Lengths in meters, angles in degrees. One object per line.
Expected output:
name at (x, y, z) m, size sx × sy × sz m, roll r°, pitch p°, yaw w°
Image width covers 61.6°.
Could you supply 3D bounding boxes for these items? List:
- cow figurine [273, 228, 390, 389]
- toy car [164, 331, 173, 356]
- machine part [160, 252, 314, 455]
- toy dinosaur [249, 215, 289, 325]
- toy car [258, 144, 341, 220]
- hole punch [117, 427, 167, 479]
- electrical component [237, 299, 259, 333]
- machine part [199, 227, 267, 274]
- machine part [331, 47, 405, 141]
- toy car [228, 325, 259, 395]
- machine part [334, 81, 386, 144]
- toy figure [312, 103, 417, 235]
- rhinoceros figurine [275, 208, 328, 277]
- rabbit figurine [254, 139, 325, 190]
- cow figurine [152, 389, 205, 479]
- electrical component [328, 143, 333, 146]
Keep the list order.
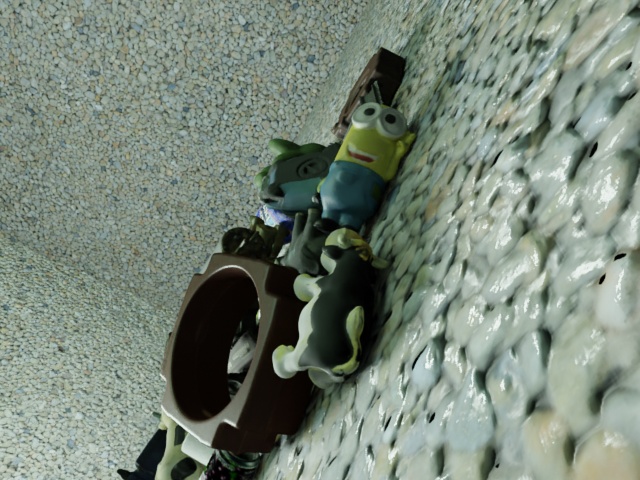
cow figurine at (0.020, 0.051, 0.507) m, size 0.098 × 0.068 × 0.167 m, roll -37°, pitch 31°, yaw 57°
toy car at (-0.179, 0.144, 0.796) m, size 0.201 × 0.073 × 0.056 m, roll -51°, pitch 35°, yaw 47°
machine part at (-0.089, 0.122, 0.614) m, size 0.201 × 0.087 × 0.201 m, roll 6°, pitch 77°, yaw 51°
toy dinosaur at (-0.095, 0.074, 0.954) m, size 0.472 × 0.105 × 0.198 m, roll -141°, pitch 70°, yaw -74°
toy car at (-0.006, -0.071, 0.814) m, size 0.109 × 0.162 × 0.102 m, roll -87°, pitch -20°, yaw -49°
hole punch at (-0.236, 0.364, 0.872) m, size 0.092 × 0.142 × 0.116 m, roll -61°, pitch -2°, yaw -5°
electrical component at (-0.129, 0.122, 0.831) m, size 0.102 × 0.045 × 0.078 m, roll -37°, pitch 45°, yaw 55°
machine part at (-0.151, 0.053, 0.874) m, size 0.243 × 0.079 × 0.079 m, roll -50°, pitch 18°, yaw 47°
machine part at (0.085, -0.253, 0.955) m, size 0.179 × 0.056 × 0.179 m, roll -59°, pitch 11°, yaw 18°
toy car at (-0.068, 0.128, 0.701) m, size 0.202 × 0.053 × 0.089 m, roll -39°, pitch 28°, yaw 29°
machine part at (0.068, -0.181, 0.866) m, size 0.138 × 0.039 × 0.084 m, roll -55°, pitch 40°, yaw 47°
toy figure at (0.049, -0.086, 0.664) m, size 0.180 × 0.082 × 0.089 m, roll -68°, pitch 12°, yaw -8°
rhinoceros figurine at (-0.012, 0.021, 0.752) m, size 0.190 × 0.073 × 0.112 m, roll 152°, pitch 134°, yaw -71°
rabbit figurine at (-0.058, -0.168, 1.214) m, size 0.170 × 0.159 × 0.121 m, roll -36°, pitch 49°, yaw 22°
cow figurine at (-0.204, 0.311, 0.830) m, size 0.085 × 0.127 × 0.195 m, roll -57°, pitch 14°, yaw 20°
electrical component at (0.007, -0.092, 0.949) m, size 0.134 × 0.058 × 0.115 m, roll -59°, pitch 10°, yaw 29°
